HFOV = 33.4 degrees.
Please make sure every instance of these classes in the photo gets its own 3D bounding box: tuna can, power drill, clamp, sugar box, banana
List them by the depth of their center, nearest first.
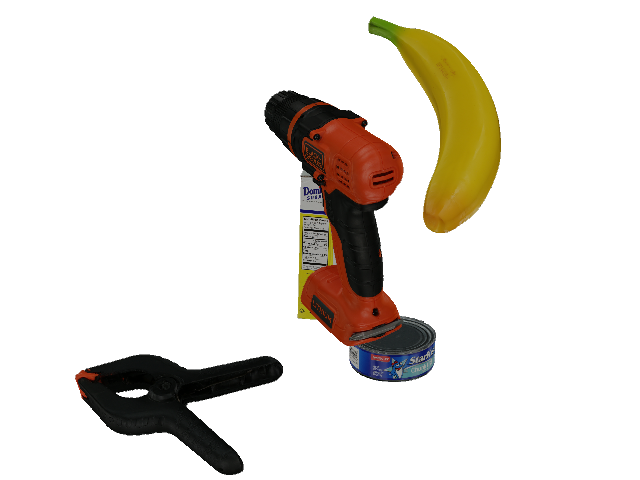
[{"bbox_3d":[0.079,-0.075,0.676,0.069,0.198,0.037,-6,-44,-7],"label":"banana"},{"bbox_3d":[0.009,-0.021,0.883,0.057,0.188,0.185,-18,30,-19],"label":"power drill"},{"bbox_3d":[-0.117,0.127,0.891,0.172,0.039,0.120,15,37,19],"label":"clamp"},{"bbox_3d":[0.070,0.106,1.052,0.086,0.034,0.086,0,20,0],"label":"tuna can"},{"bbox_3d":[0.001,-0.005,1.242,0.048,0.176,0.093,2,20,9],"label":"sugar box"}]
